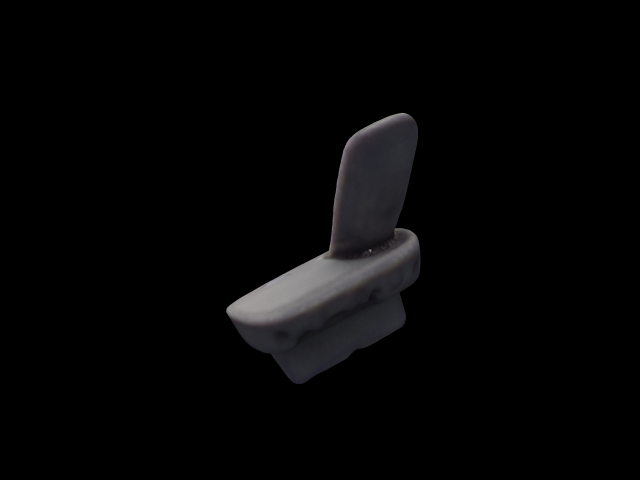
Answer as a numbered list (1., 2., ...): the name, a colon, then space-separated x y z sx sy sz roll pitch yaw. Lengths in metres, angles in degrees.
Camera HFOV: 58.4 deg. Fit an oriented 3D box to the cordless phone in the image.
1. cordless phone: 0.004 0.001 0.400 0.148 0.185 0.094 -29 54 -24
